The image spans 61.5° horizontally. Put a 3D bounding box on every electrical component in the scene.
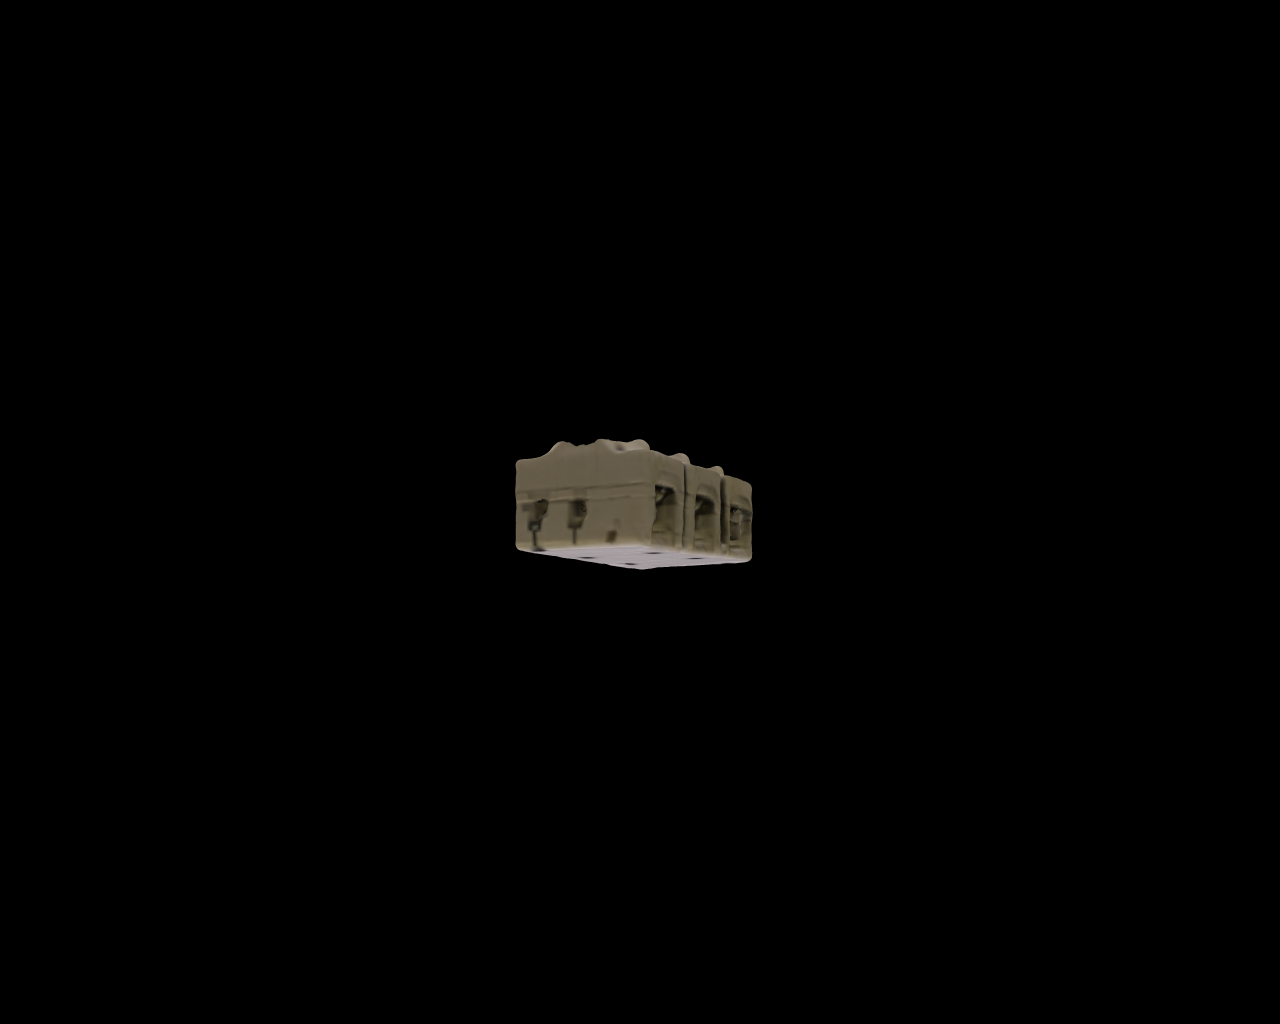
[{"bbox_3d":[0.001,-0.003,0.650,0.089,0.061,0.150,-4,-8,28],"label":"electrical component"}]
